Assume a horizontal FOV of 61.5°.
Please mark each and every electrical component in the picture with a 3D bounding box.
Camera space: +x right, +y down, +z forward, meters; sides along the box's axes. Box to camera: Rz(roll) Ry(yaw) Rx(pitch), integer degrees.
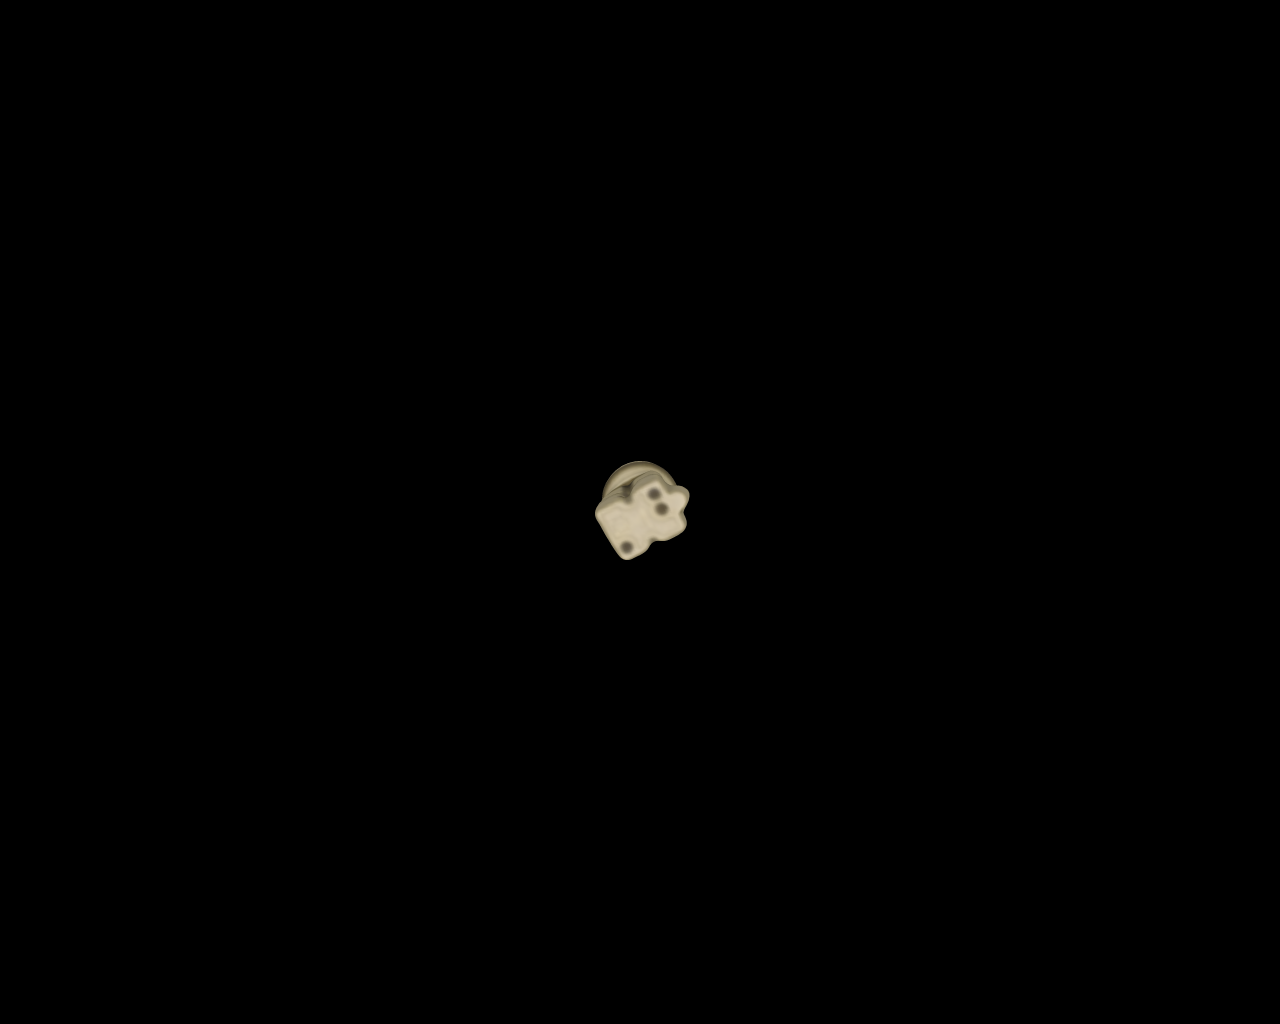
[{"bbox_3d":[0.001,-0.003,0.650,0.066,0.048,0.055,-27,14,7],"label":"electrical component"}]
